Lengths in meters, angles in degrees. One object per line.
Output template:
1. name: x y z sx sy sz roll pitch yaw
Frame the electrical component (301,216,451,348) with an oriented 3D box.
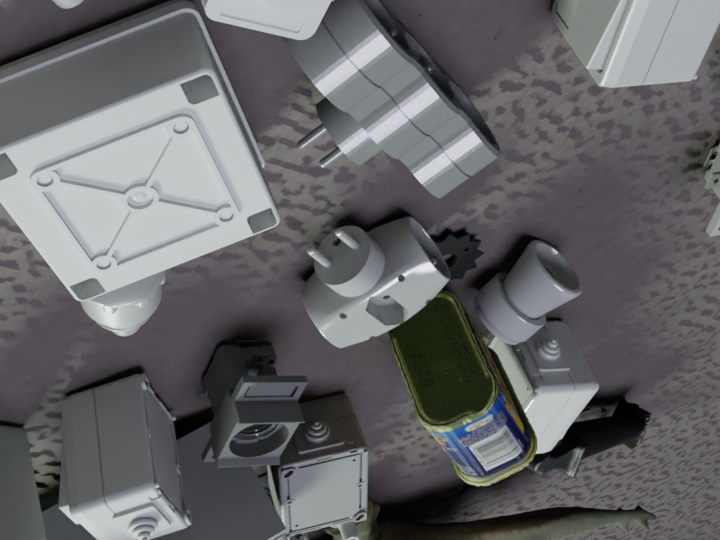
1. electrical component: 0.000 0.000 0.612 0.077 0.043 0.079 -33 141 14

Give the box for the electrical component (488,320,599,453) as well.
1. electrical component: 0.123 0.079 0.753 0.061 0.061 0.096 0 137 -26

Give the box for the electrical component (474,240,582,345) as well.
1. electrical component: 0.106 0.015 0.681 0.045 0.045 0.055 18 128 -40

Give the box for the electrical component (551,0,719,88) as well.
1. electrical component: 0.129 -0.130 0.503 0.061 0.061 0.096 -8 140 -18

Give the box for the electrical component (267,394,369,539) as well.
1. electrical component: -0.032 0.128 0.743 0.062 0.061 0.096 -11 134 -12

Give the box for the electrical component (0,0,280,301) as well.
1. electrical component: -0.104 -0.051 0.488 0.109 0.056 0.108 -21 142 -1

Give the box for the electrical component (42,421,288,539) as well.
1. electrical component: -0.132 0.176 0.694 0.150 0.089 0.061 -27 154 -14

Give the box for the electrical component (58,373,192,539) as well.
1. electrical component: -0.143 0.122 0.645 0.061 0.096 0.061 -18 143 1

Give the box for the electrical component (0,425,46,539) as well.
1. electrical component: -0.239 0.162 0.637 0.056 0.108 0.109 18 128 -43

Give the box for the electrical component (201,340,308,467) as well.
1. electrical component: -0.068 0.082 0.660 0.042 0.063 0.081 4 135 -29

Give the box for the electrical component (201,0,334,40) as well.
1. electrical component: -0.028 -0.140 0.419 0.050 0.055 0.089 6 134 -32

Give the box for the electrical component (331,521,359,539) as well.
1. electrical component: -0.015 0.174 0.801 0.035 0.061 0.035 -14 142 -11

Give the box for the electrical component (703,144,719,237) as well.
1. electrical component: 0.247 -0.052 0.655 0.081 0.063 0.042 -9 142 -16

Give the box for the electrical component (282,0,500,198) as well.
1. electrical component: 0.004 -0.075 0.516 0.074 0.052 0.138 -35 141 16

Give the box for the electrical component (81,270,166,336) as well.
1. electrical component: -0.126 0.012 0.566 0.048 0.048 0.062 -11 148 -15

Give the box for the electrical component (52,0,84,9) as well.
1. electrical component: -0.126 -0.123 0.403 0.048 0.048 0.062 -30 148 10

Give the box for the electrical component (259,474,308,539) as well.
1. electrical component: -0.070 0.187 0.806 0.081 0.042 0.063 -23 146 2
